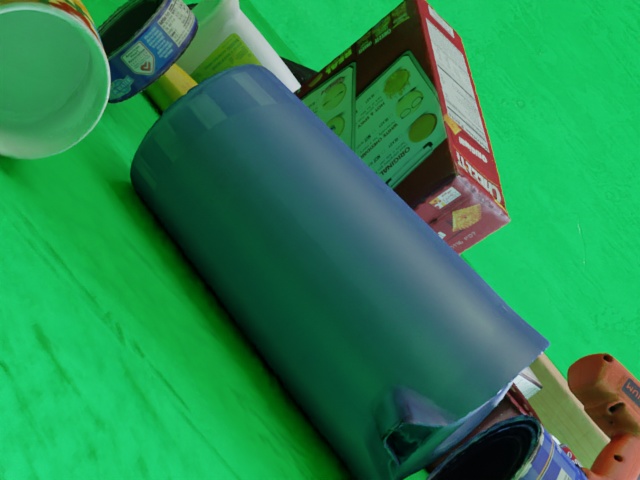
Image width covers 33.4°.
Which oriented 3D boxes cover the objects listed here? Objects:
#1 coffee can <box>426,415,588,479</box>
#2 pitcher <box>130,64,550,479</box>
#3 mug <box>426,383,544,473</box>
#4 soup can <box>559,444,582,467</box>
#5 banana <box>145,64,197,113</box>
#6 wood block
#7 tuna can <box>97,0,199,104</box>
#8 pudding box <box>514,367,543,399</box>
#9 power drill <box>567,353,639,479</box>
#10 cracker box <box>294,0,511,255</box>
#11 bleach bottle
[{"bbox_3d":[0.125,0.182,0.587,0.140,0.103,0.103,49,9,-4],"label":"coffee can"},{"bbox_3d":[0.007,0.017,0.623,0.243,0.144,0.149,49,-25,11],"label":"pitcher"},{"bbox_3d":[0.098,0.122,0.779,0.117,0.081,0.093,40,13,-51],"label":"mug"},{"bbox_3d":[0.223,0.243,0.951,0.102,0.068,0.068,56,10,30],"label":"soup can"},{"bbox_3d":[-0.095,-0.081,0.829,0.198,0.037,0.069,52,27,21],"label":"banana"},{"bbox_3d":[0.253,0.201,1.209,0.206,0.091,0.090,53,9,16],"label":"wood block"},{"bbox_3d":[-0.123,-0.132,0.717,0.033,0.086,0.086,48,9,-28],"label":"tuna can"},{"bbox_3d":[0.130,0.128,0.891,0.039,0.090,0.113,55,10,26],"label":"pudding box"},{"bbox_3d":[0.213,0.184,0.881,0.184,0.057,0.187,45,52,-10],"label":"power drill"},{"bbox_3d":[0.043,-0.060,0.799,0.072,0.164,0.213,34,34,-33],"label":"cracker box"},{"bbox_3d":[-0.037,-0.099,0.957,0.250,0.102,0.068,46,8,-25],"label":"bleach bottle"}]
